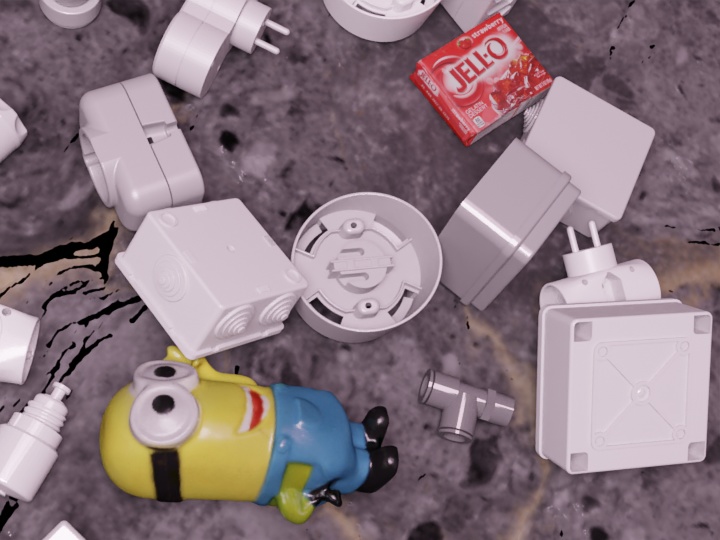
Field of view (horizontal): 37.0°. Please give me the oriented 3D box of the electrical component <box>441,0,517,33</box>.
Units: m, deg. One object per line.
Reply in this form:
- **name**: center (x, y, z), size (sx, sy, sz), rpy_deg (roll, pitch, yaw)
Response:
- **electrical component**: center (0.089, -0.239, 0.849), size (0.047, 0.065, 0.076), rpy_deg (-34, 82, -23)

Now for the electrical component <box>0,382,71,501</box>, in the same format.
- **electrical component**: center (-0.204, 0.105, 0.662), size (0.040, 0.040, 0.078), rpy_deg (29, 66, -3)

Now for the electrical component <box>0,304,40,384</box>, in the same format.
- **electrical component**: center (-0.247, 0.059, 0.665), size (0.077, 0.044, 0.079), rpy_deg (13, 68, -10)

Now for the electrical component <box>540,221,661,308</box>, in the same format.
- **electrical component**: center (0.172, 0.004, 0.790), size (0.077, 0.043, 0.079), rpy_deg (-14, 90, -19)

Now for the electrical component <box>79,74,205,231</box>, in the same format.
- **electrical component**: center (-0.153, -0.078, 0.734), size (0.059, 0.053, 0.095), rpy_deg (-21, 77, -21)

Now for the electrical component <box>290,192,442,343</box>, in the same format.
- **electrical component**: center (0.000, 0.000, 0.740), size (0.099, 0.064, 0.099), rpy_deg (5, 70, -13)

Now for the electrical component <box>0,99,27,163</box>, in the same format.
- **electrical component**: center (-0.257, -0.085, 0.715), size (0.043, 0.043, 0.062), rpy_deg (40, 67, 2)

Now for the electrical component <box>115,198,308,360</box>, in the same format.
- **electrical component**: center (-0.094, 0.002, 0.695), size (0.099, 0.048, 0.100), rpy_deg (50, 34, 19)

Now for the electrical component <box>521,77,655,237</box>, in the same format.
- **electrical component**: center (0.164, -0.084, 0.822), size (0.100, 0.048, 0.099), rpy_deg (29, 66, -3)

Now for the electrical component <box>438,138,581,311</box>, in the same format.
- **electrical component**: center (0.096, -0.028, 0.749), size (0.057, 0.113, 0.078), rpy_deg (39, 66, 4)

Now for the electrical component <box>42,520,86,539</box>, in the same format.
- **electrical component**: center (-0.178, 0.204, 0.629), size (0.076, 0.047, 0.083), rpy_deg (44, 66, 2)

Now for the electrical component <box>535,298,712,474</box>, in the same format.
- **electrical component**: center (0.180, 0.078, 0.741), size (0.109, 0.056, 0.108), rpy_deg (-2, 99, -15)

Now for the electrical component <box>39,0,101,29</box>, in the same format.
- **electrical component**: center (-0.206, -0.204, 0.765), size (0.045, 0.055, 0.045), rpy_deg (5, 70, -13)

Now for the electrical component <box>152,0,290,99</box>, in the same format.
- **electrical component**: center (-0.089, -0.183, 0.789), size (0.074, 0.052, 0.138), rpy_deg (26, 66, -4)

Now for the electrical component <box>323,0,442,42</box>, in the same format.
- **electrical component**: center (0.020, -0.228, 0.828), size (0.099, 0.064, 0.099), rpy_deg (5, 70, -13)
